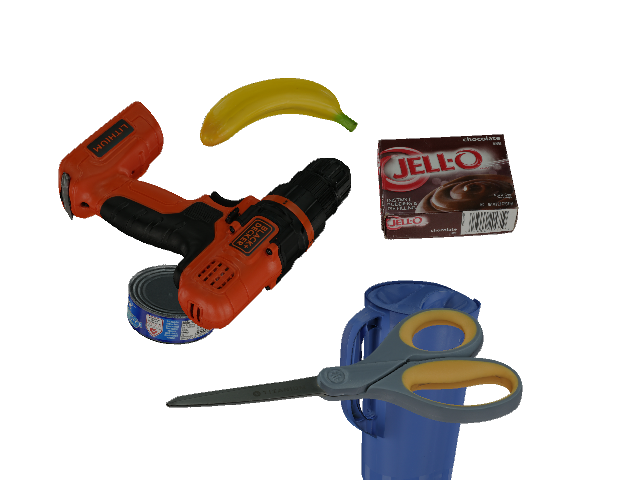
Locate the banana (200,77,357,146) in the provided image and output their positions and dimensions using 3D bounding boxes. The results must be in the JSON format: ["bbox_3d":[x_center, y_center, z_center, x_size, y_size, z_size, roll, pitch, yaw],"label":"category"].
[{"bbox_3d":[-0.049,-0.136,1.097,0.197,0.037,0.070,-12,52,-37],"label":"banana"}]

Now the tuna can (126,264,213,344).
[{"bbox_3d":[-0.136,0.059,0.991,0.086,0.034,0.086,8,30,-5],"label":"tuna can"}]

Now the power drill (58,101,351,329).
[{"bbox_3d":[-0.091,-0.035,0.822,0.188,0.057,0.184,29,51,20],"label":"power drill"}]

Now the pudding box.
[{"bbox_3d":[0.107,-0.047,0.914,0.113,0.090,0.039,-1,-40,0],"label":"pudding box"}]

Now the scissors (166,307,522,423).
[{"bbox_3d":[0.017,0.071,0.629,0.202,0.016,0.096,4,37,1],"label":"scissors"}]

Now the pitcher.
[{"bbox_3d":[0.100,0.176,1.246,0.149,0.243,0.145,6,15,8],"label":"pitcher"}]
